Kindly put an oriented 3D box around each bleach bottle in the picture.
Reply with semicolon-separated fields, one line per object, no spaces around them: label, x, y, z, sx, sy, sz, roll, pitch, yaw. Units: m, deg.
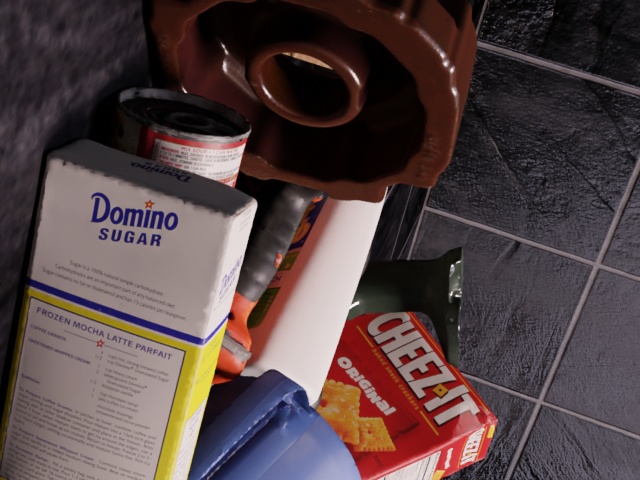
bleach bottle;-0.005;0.001;0.771;0.103;0.068;0.250;-20;-140;50

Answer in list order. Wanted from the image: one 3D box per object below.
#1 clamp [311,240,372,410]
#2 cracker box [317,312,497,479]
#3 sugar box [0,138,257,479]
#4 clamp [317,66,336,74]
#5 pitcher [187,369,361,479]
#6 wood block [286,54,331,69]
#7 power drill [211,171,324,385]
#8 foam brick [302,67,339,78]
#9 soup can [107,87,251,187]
clamp;-0.019;0.055;0.852;0.165;0.036;0.209;-20;-142;51
cracker box;0.027;0.158;0.972;0.213;0.164;0.072;-19;142;-25
sugar box;-0.096;0.049;0.510;0.048;0.093;0.176;-49;157;-71
clamp;0.048;-0.155;0.920;0.039;0.120;0.171;-47;165;-23
pitcher;-0.088;0.188;0.619;0.242;0.145;0.149;-39;109;-44
wood block;0.042;-0.228;0.790;0.090;0.091;0.206;-41;149;-73
power drill;-0.052;0.003;0.696;0.187;0.057;0.185;-62;-165;-22
foam brick;0.017;-0.109;0.902;0.051;0.078;0.053;-5;116;-57
soup can;-0.080;-0.019;0.546;0.068;0.068;0.102;-50;158;-67
